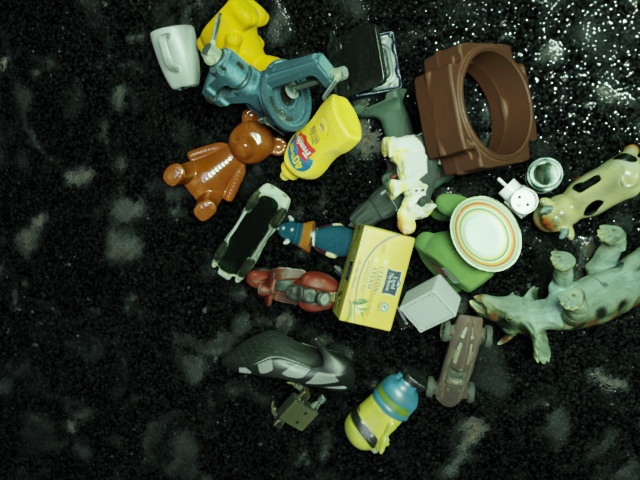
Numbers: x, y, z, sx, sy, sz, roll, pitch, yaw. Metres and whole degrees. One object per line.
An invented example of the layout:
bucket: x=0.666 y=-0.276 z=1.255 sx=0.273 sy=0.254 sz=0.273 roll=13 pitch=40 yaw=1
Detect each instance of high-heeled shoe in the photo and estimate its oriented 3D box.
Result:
high-heeled shoe: x=-0.058 y=0.248 z=1.035 sx=0.249 sy=0.086 sz=0.145 roll=-14 pitch=123 yaw=25

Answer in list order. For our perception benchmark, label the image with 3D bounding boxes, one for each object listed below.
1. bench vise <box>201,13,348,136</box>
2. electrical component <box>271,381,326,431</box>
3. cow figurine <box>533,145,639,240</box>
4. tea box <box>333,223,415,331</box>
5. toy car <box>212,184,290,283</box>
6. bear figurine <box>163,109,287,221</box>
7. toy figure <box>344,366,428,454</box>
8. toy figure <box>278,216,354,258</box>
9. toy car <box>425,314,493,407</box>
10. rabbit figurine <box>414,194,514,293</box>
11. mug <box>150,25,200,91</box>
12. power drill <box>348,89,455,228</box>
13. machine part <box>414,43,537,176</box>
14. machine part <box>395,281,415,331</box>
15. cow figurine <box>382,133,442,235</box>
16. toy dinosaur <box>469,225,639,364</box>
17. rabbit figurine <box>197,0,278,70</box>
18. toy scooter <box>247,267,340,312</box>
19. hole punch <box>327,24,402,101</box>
bench vise: x=-0.069 y=-0.260 z=0.872 sx=0.241 sy=0.223 sz=0.129 roll=-2 pitch=55 yaw=39
electrical component: x=-0.047 y=0.321 z=1.039 sx=0.078 sy=0.045 sz=0.102 roll=31 pitch=101 yaw=-24
cow figurine: x=0.449 y=-0.070 z=0.897 sx=0.195 sy=0.127 sz=0.085 roll=-35 pitch=87 yaw=39
tea box: x=0.092 y=0.063 z=0.940 sx=0.098 sy=0.068 sz=0.169 roll=13 pitch=93 yaw=-11
toy car: x=-0.131 y=-0.012 z=1.018 sx=0.073 sy=0.056 sz=0.201 roll=33 pitch=99 yaw=-2
bear figurine: x=-0.165 y=-0.142 z=0.978 sx=0.196 sy=0.132 sz=0.120 roll=-35 pitch=102 yaw=14
toy figure: x=0.120 y=0.311 z=0.996 sx=0.089 sy=0.082 sz=0.180 roll=37 pitch=103 yaw=16
toy figure: x=-0.003 y=-0.002 z=0.999 sx=0.155 sy=0.064 sz=0.057 roll=10 pitch=133 yaw=11
toy car: x=0.246 y=0.219 z=0.954 sx=0.089 sy=0.053 sz=0.201 roll=10 pitch=122 yaw=5
rabbit figurine: x=0.258 y=-0.010 z=0.954 sx=0.170 sy=0.121 sz=0.159 roll=-43 pitch=81 yaw=-9
mug: x=-0.261 y=-0.333 z=0.989 sx=0.081 sy=0.110 sz=0.107 roll=-13 pitch=105 yaw=2
power drill: x=0.122 y=-0.150 z=0.962 sx=0.232 sy=0.086 sz=0.207 roll=-24 pitch=87 yaw=7
machine part: x=0.261 y=-0.213 z=0.881 sx=0.201 sy=0.087 sz=0.201 roll=-12 pitch=94 yaw=-35
machine part: x=0.139 y=0.103 z=1.000 sx=0.084 sy=0.039 sz=0.139 roll=-32 pitch=88 yaw=0
cow figurine: x=0.161 y=-0.096 z=0.900 sx=0.098 sy=0.068 sz=0.167 roll=-9 pitch=95 yaw=-2
toy dinosaur: x=0.471 y=0.085 z=0.912 sx=0.405 sy=0.192 sz=0.131 roll=-19 pitch=50 yaw=-4
rabbit figurine: x=-0.130 y=-0.326 z=0.968 sx=0.173 sy=0.122 sz=0.162 roll=43 pitch=101 yaw=-16
toy scooter: x=-0.051 y=0.089 z=0.974 sx=0.184 sy=0.135 sz=0.075 roll=11 pitch=94 yaw=5
hole punch: x=0.081 y=-0.312 z=0.961 sx=0.116 sy=0.092 sz=0.142 roll=-7 pitch=97 yaw=37
